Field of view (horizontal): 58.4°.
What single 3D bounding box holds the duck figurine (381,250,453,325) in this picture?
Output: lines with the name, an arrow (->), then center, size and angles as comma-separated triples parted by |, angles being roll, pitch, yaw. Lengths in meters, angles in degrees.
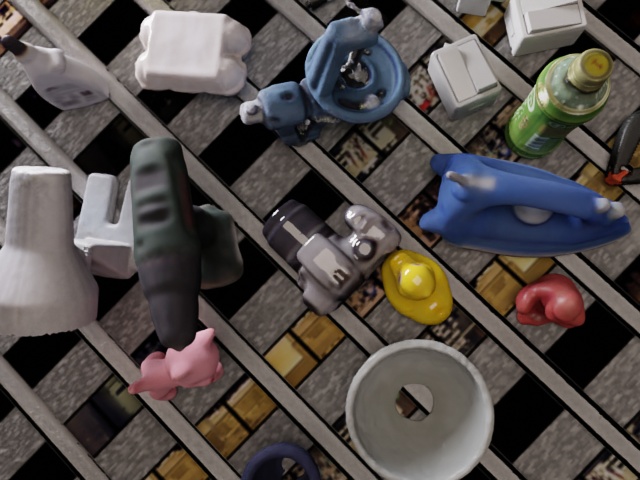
duck figurine -> 0.118, 0.056, 0.689 | 0.077, 0.086, 0.104 | -38, 82, 0

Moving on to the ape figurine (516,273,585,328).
ape figurine -> 0.277, 0.075, 0.669 | 0.077, 0.092, 0.076 | 36, 88, 8

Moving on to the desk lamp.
desk lamp -> -0.290, 0.004, 0.666 | 0.118, 0.213, 0.203 | 7, 85, 6

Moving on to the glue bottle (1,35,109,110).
glue bottle -> -0.336, -0.212, 0.713 | 0.078, 0.173, 0.037 | -12, 83, 4

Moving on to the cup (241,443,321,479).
cup -> -0.050, 0.287, 0.674 | 0.118, 0.095, 0.091 | -35, 82, 1

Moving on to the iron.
iron -> 0.252, -0.042, 0.659 | 0.258, 0.141, 0.119 | 9, 85, 6

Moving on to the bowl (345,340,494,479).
bowl -> 0.116, 0.200, 0.679 | 0.167, 0.075, 0.167 | -1, 84, 5

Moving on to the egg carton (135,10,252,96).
egg carton -> -0.166, -0.244, 0.754 | 0.150, 0.069, 0.107 | 5, 84, 6

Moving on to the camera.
camera -> 0.006, 0.002, 0.697 | 0.136, 0.101, 0.143 | 43, 89, 8

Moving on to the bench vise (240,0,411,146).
bench vise -> 0.011, -0.175, 0.655 | 0.207, 0.220, 0.121 | -36, 82, 1

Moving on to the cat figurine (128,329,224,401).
cat figurine -> -0.169, 0.153, 0.687 | 0.128, 0.118, 0.067 | -25, 82, 2

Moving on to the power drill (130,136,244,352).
power drill -> -0.151, 0.006, 0.656 | 0.075, 0.208, 0.230 | -15, 83, 4
